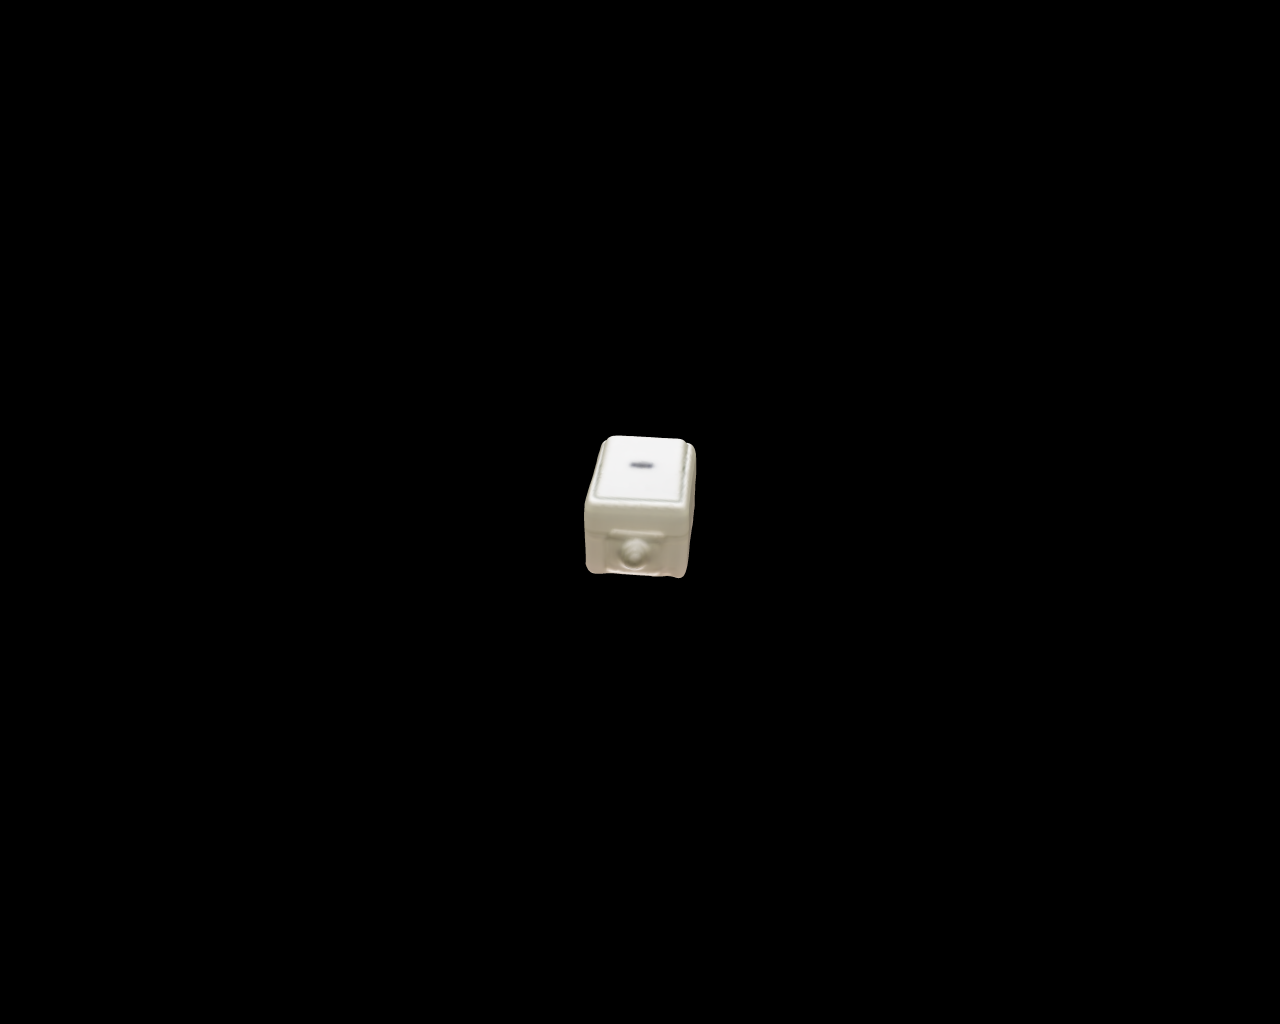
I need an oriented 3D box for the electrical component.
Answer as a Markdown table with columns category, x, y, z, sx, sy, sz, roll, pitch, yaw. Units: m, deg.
| category | x | y | z | sx | sy | sz | roll | pitch | yaw |
| --- | --- | --- | --- | --- | --- | --- | --- | --- | --- |
| electrical component | 0.001 | -0.003 | 0.650 | 0.062 | 0.061 | 0.096 | 3 | 34 | 5 |
